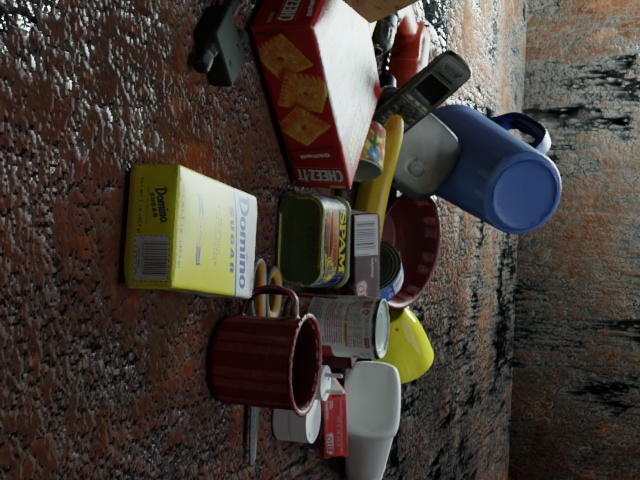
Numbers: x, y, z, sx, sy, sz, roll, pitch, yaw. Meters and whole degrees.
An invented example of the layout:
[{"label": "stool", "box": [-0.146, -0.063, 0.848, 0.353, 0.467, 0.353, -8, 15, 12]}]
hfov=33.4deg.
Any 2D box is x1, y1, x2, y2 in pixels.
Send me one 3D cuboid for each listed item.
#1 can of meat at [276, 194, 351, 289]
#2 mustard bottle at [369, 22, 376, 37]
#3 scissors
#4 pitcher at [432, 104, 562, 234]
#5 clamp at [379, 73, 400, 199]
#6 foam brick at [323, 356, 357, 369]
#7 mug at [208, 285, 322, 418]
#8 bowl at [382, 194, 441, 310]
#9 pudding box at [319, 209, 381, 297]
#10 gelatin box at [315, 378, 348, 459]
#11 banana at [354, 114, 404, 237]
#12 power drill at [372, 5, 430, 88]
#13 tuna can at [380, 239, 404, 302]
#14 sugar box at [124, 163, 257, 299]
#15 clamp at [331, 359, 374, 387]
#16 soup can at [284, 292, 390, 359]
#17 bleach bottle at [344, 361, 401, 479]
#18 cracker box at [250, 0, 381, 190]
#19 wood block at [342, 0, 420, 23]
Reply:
[{"label": "can of meat", "box": [-0.007, 0.001, 1.134, 0.083, 0.057, 0.102, 4, 88, -70]}, {"label": "mustard bottle", "box": [0.051, -0.307, 1.273, 0.191, 0.058, 0.096, -70, 158, -43]}, {"label": "scissors", "box": [-0.056, 0.112, 1.059, 0.096, 0.016, 0.202, -37, 128, -68]}, {"label": "pitcher", "box": [0.226, -0.098, 1.415, 0.243, 0.144, 0.149, -132, -121, -65]}, {"label": "clamp", "box": [0.100, -0.116, 1.493, 0.164, 0.036, 0.210, 4, 91, -74]}, {"label": "foam brick", "box": [0.020, 0.109, 1.245, 0.078, 0.051, 0.053, -51, 138, -64]}, {"label": "mug", "box": [-0.049, 0.099, 0.968, 0.093, 0.082, 0.117, 17, 76, -72]}, {"label": "bowl", "box": [0.096, 0.009, 1.421, 0.161, 0.055, 0.162, -20, 116, -49]}, {"label": "pudding box", "box": [0.033, 0.021, 1.217, 0.090, 0.039, 0.113, 15, -76, 63]}, {"label": "gelatin box", "box": [0.008, 0.195, 1.195, 0.089, 0.030, 0.073, -138, -134, -75]}, {"label": "banana", "box": [0.069, -0.050, 1.281, 0.070, 0.037, 0.198, -9, -110, 65]}, {"label": "power drill", "box": [0.102, -0.286, 1.442, 0.187, 0.057, 0.184, 62, 34, -58]}, {"label": "tuna can", "box": [0.059, 0.040, 1.300, 0.034, 0.086, 0.086, 74, 25, -50]}, {"label": "sugar box", "box": [-0.098, -0.002, 0.857, 0.176, 0.048, 0.093, 15, 77, -71]}, {"label": "clamp", "box": [0.047, 0.114, 1.351, 0.120, 0.039, 0.171, 34, 61, -69]}, {"label": "soup can", "box": [0.019, 0.092, 1.150, 0.068, 0.102, 0.068, 2, 90, -73]}, {"label": "bleach bottle", "box": [0.058, 0.251, 1.317, 0.251, 0.068, 0.102, 91, 6, -54]}, {"label": "cracker box", "box": [0.001, -0.184, 1.111, 0.213, 0.072, 0.164, 75, 25, -46]}, {"label": "wood block", "box": [0.019, -0.300, 0.977, 0.205, 0.090, 0.091, 30, 53, -42]}]
